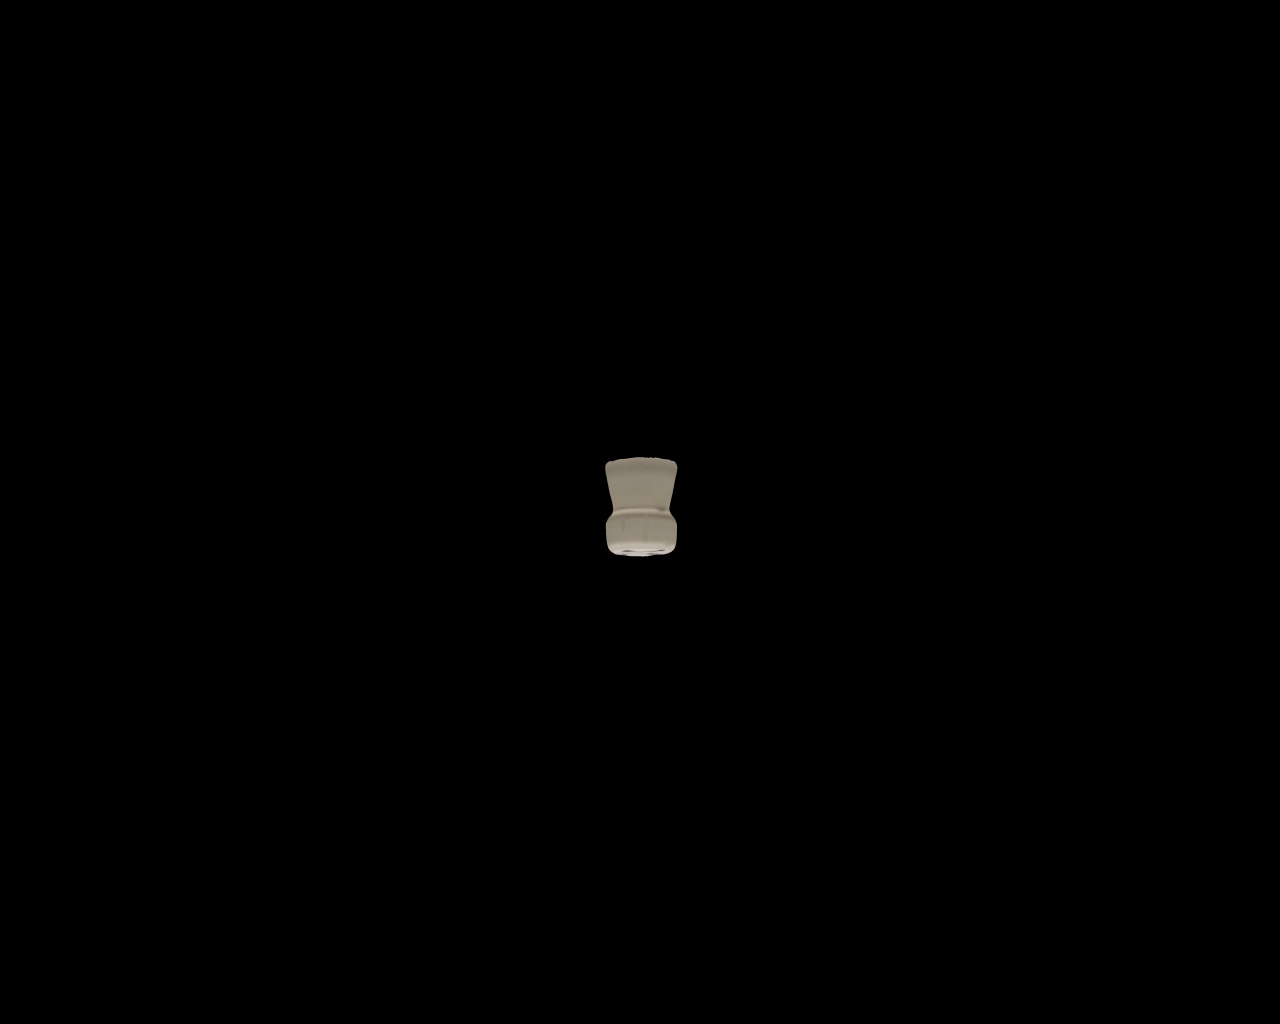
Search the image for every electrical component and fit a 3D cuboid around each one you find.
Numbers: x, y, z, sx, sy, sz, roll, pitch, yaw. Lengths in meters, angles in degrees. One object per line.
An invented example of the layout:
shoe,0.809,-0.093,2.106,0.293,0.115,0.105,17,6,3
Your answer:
electrical component,0.001,-0.003,0.650,0.045,0.055,0.045,0,-9,0
